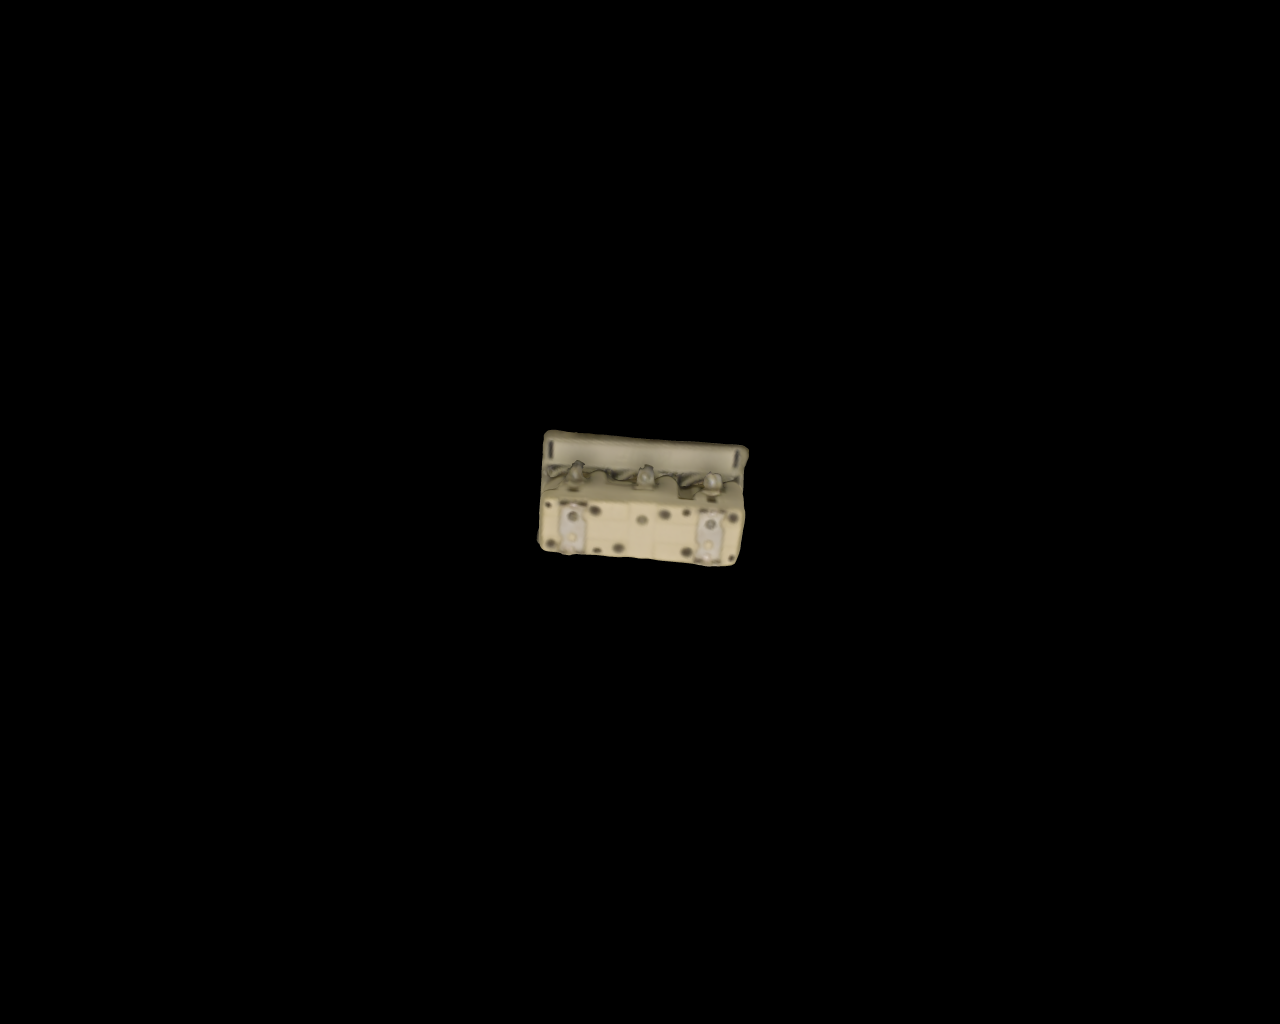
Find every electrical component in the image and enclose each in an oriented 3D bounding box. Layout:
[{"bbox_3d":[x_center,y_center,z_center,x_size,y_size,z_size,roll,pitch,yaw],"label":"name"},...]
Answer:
[{"bbox_3d":[0.001,-0.003,0.650,0.121,0.078,0.063,5,31,-3],"label":"electrical component"}]
